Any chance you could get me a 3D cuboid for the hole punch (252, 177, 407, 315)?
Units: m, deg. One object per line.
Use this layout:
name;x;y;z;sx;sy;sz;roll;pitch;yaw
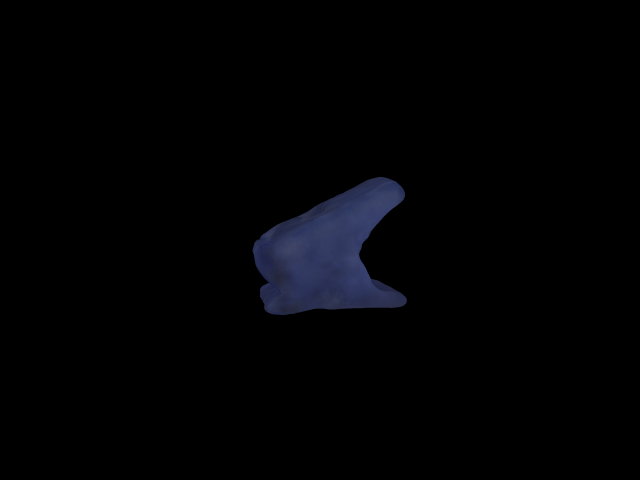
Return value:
hole punch;0.004;0.001;0.400;0.101;0.091;0.108;-1;4;-11
